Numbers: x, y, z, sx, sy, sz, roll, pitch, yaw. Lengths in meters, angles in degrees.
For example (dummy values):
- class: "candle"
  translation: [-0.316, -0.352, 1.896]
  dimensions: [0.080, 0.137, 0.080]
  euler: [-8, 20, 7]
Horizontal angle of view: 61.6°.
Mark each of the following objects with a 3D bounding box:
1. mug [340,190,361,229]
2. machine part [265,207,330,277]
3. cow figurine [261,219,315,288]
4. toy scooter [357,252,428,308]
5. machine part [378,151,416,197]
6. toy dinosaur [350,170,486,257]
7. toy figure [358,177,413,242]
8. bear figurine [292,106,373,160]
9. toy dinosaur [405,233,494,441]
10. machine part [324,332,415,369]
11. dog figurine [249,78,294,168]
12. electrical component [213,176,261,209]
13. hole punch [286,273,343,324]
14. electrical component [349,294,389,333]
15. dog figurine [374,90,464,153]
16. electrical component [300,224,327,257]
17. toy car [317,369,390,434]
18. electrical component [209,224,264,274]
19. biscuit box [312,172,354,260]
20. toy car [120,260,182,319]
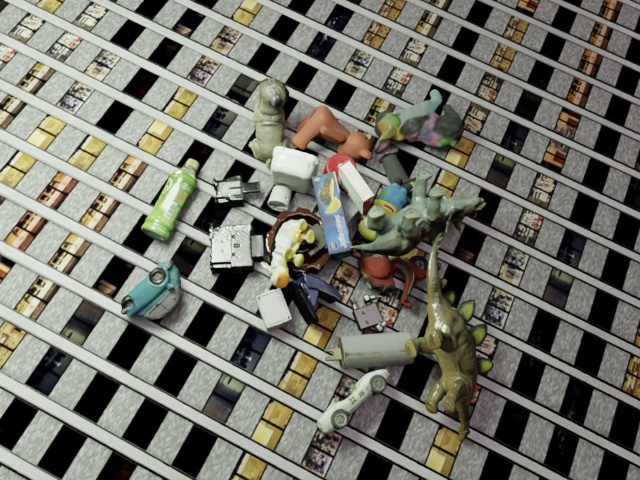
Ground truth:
- class: "mug"
  translation: [0.042, -0.079, 1.365]
  dimensions: [0.107, 0.080, 0.109]
  euler: [40, 46, 15]
- class: "machine part"
  translation: [-0.048, 0.007, 1.341]
  dimensions: [0.179, 0.056, 0.179]
  euler: [2, 69, -6]
- class: "cow figurine"
  translation: [-0.088, 0.031, 1.254]
  dimensions: [0.098, 0.068, 0.167]
  euler: [6, 61, 41]
- class: "toy scooter"
  translation: [0.180, 0.096, 1.320]
  dimensions: [0.184, 0.075, 0.135]
  euler: [8, 67, -7]
- class: "machine part"
  translation: [0.212, -0.174, 1.445]
  dimensions: [0.084, 0.039, 0.139]
  euler: [-26, 76, -6]
- class: "toy dinosaur"
  translation: [0.214, -0.029, 1.291]
  dimensions: [0.405, 0.191, 0.131]
  euler: [-31, 45, -24]
- class: "toy figure"
  translation: [0.168, -0.073, 1.372]
  dimensions: [0.082, 0.089, 0.180]
  euler: [27, 69, 19]
- class: "bear figurine"
  translation: [0.042, -0.264, 1.436]
  dimensions: [0.195, 0.132, 0.120]
  euler: [37, 30, -22]
- class: "toy dinosaur"
  translation: [0.293, 0.224, 1.226]
  dimensions: [0.198, 0.105, 0.471]
  euler: [-15, 94, -40]
- class: "machine part"
  translation: [0.130, 0.256, 1.252]
  dimensions: [0.243, 0.079, 0.079]
  euler: [-4, 70, -6]
- class: "dog figurine"
  translation: [-0.126, -0.297, 1.377]
  dimensions: [0.121, 0.190, 0.172]
  euler: [-11, 72, -9]
- class: "electrical component"
  translation: [-0.214, -0.125, 1.379]
  dimensions: [0.119, 0.047, 0.075]
  euler: [-9, 71, -9]
- class: "hole punch"
  translation: [-0.016, 0.126, 1.263]
  dimensions: [0.092, 0.142, 0.115]
  euler: [-32, 90, -14]
- class: "electrical component"
  translation: [0.122, 0.178, 1.297]
  dimensions: [0.078, 0.045, 0.102]
  euler: [-12, 71, -11]
- class: "dog figurine"
  translation: [0.255, -0.292, 1.460]
  dimensions: [0.219, 0.108, 0.191]
  euler: [-34, 79, -12]
- class: "electrical component"
  translation: [-0.003, -0.004, 1.310]
  dimensions: [0.094, 0.021, 0.063]
  euler: [-38, 79, -21]
- class: "toy car"
  translation: [0.077, 0.359, 1.209]
  dimensions: [0.202, 0.073, 0.056]
  euler: [-38, 78, -17]
- class: "electrical component"
  translation: [-0.204, 0.022, 1.319]
  dimensions: [0.134, 0.058, 0.115]
  euler: [-4, 72, -7]
- class: "biscuit box"
  translation: [0.031, -0.057, 1.282]
  dimensions: [0.059, 0.062, 0.202]
  euler: [-13, 74, 1]
- class: "toy car"
  translation: [-0.376, 0.128, 1.241]
  dimensions: [0.103, 0.109, 0.161]
  euler: [44, 80, -8]
